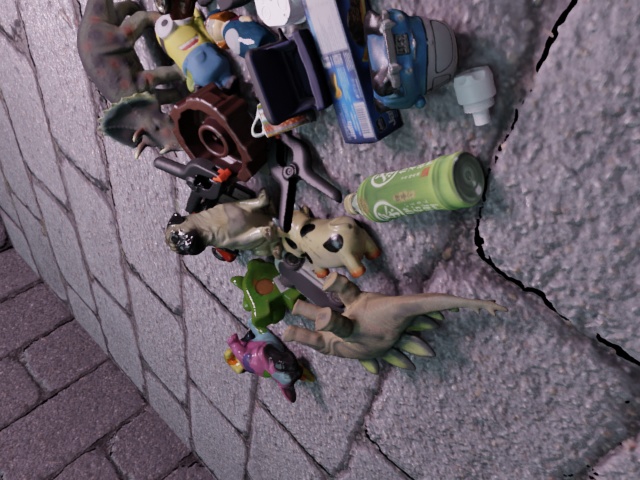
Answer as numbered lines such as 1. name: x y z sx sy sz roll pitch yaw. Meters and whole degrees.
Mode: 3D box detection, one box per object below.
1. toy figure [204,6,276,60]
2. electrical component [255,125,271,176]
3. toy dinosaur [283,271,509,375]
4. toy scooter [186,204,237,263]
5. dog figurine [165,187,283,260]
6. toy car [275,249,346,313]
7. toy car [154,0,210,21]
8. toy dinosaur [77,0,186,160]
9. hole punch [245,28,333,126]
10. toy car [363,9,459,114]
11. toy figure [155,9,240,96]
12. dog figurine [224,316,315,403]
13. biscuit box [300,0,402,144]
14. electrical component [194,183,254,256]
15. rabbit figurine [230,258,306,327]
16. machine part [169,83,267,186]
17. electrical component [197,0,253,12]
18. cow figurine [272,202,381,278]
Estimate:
1. toy figure: -0.133 -0.324 0.839 0.155 0.058 0.064 34 110 31
2. electrical component: -0.110 -0.159 0.957 0.078 0.045 0.102 17 135 15
3. toy dinosaur: 0.082 0.135 0.868 0.198 0.105 0.471 26 154 -17
4. toy scooter: -0.206 -0.029 1.146 0.135 0.075 0.183 8 127 48
5. dog figurine: -0.172 -0.011 0.992 0.172 0.191 0.121 70 -170 -60
6. toy car: -0.007 0.086 1.022 0.202 0.056 0.073 37 142 20
7. toy car: -0.209 -0.429 0.810 0.053 0.089 0.202 39 141 28
8. toy dinosaur: -0.369 -0.330 0.992 0.131 0.192 0.404 -17 106 52
9. hole punch: -0.025 -0.229 0.742 0.092 0.116 0.142 -12 109 34
10. toy car: 0.103 -0.208 0.606 0.161 0.103 0.109 -47 -53 -83
11. toy figure: -0.213 -0.312 0.921 0.180 0.082 0.089 50 147 3
12. dog figurine: -0.121 0.299 1.288 0.219 0.108 0.191 39 141 18
13. biscuit box: 0.044 -0.228 0.700 0.059 0.063 0.202 4 122 47
14. electrical component: -0.185 -0.048 1.050 0.114 0.134 0.058 28 174 -37
15. rabbit figurine: -0.121 0.121 1.139 0.159 0.121 0.170 46 159 19
16. machine part: -0.168 -0.172 0.901 0.180 0.056 0.179 26 144 21
17. electrical component: -0.136 -0.381 0.800 0.119 0.048 0.074 -1 117 50
18. cow figurine: -0.002 -0.003 0.920 0.195 0.085 0.127 -3 121 53
